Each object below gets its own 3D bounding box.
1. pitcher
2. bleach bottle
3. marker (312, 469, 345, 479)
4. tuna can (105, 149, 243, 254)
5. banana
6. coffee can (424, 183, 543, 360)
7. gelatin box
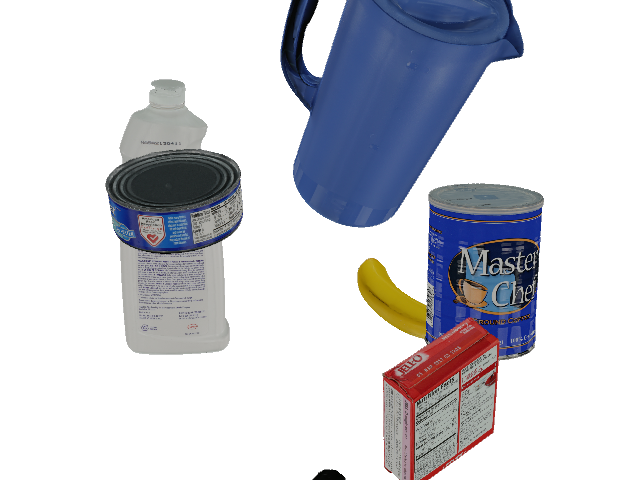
[{"bbox_3d":[0.048,-0.130,0.919,0.144,0.149,0.243,-12,-34,-31],"label":"pitcher"},{"bbox_3d":[-0.131,-0.020,0.972,0.102,0.251,0.068,-1,23,-11],"label":"bleach bottle"},{"bbox_3d":[-0.022,0.135,0.473,0.020,0.020,0.120,0,17,32],"label":"marker"},{"bbox_3d":[-0.093,-0.026,0.685,0.086,0.034,0.086,-2,30,1],"label":"tuna can"},{"bbox_3d":[0.086,0.066,1.176,0.069,0.037,0.198,4,20,-36],"label":"banana"},{"bbox_3d":[0.148,0.026,0.976,0.103,0.140,0.103,0,15,0],"label":"coffee can"},{"bbox_3d":[0.073,0.100,0.655,0.073,0.089,0.030,-30,45,-27],"label":"gelatin box"}]
